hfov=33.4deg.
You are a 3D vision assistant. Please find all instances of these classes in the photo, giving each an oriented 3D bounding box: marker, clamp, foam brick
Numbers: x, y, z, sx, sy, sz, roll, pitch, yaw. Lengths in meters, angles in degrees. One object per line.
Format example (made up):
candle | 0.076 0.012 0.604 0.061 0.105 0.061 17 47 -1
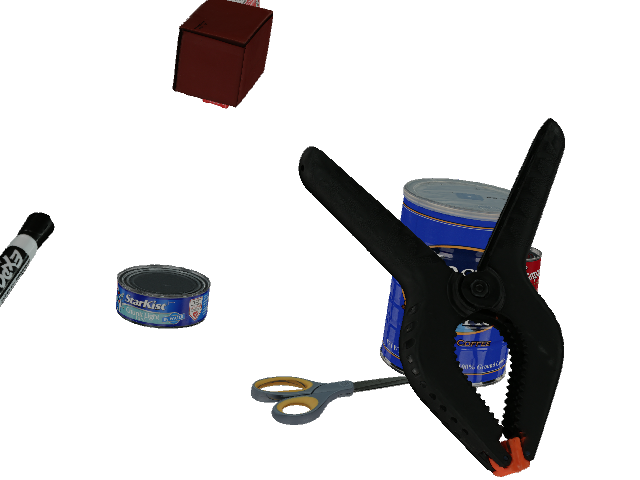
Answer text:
marker | -0.196 0.021 0.662 0.020 0.020 0.121 0 37 16
clamp | 0.074 0.028 0.608 0.164 0.210 0.036 -2 -18 -10
foam brick | -0.073 -0.144 0.807 0.053 0.051 0.078 15 32 7

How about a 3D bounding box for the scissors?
scissors | 0.023 0.177 1.204 0.201 0.016 0.096 1 23 -9

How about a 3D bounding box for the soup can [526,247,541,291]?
soup can | 0.223 0.061 1.267 0.068 0.102 0.068 3 16 -1

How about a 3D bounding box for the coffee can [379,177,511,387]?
coffee can | 0.107 0.031 0.840 0.103 0.140 0.103 7 16 -2

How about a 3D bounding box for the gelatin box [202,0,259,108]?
gelatin box | -0.084 -0.181 1.004 0.030 0.089 0.073 17 -37 15

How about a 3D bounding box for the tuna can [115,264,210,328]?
tuna can | -0.146 0.051 0.986 0.086 0.034 0.086 6 16 -2
